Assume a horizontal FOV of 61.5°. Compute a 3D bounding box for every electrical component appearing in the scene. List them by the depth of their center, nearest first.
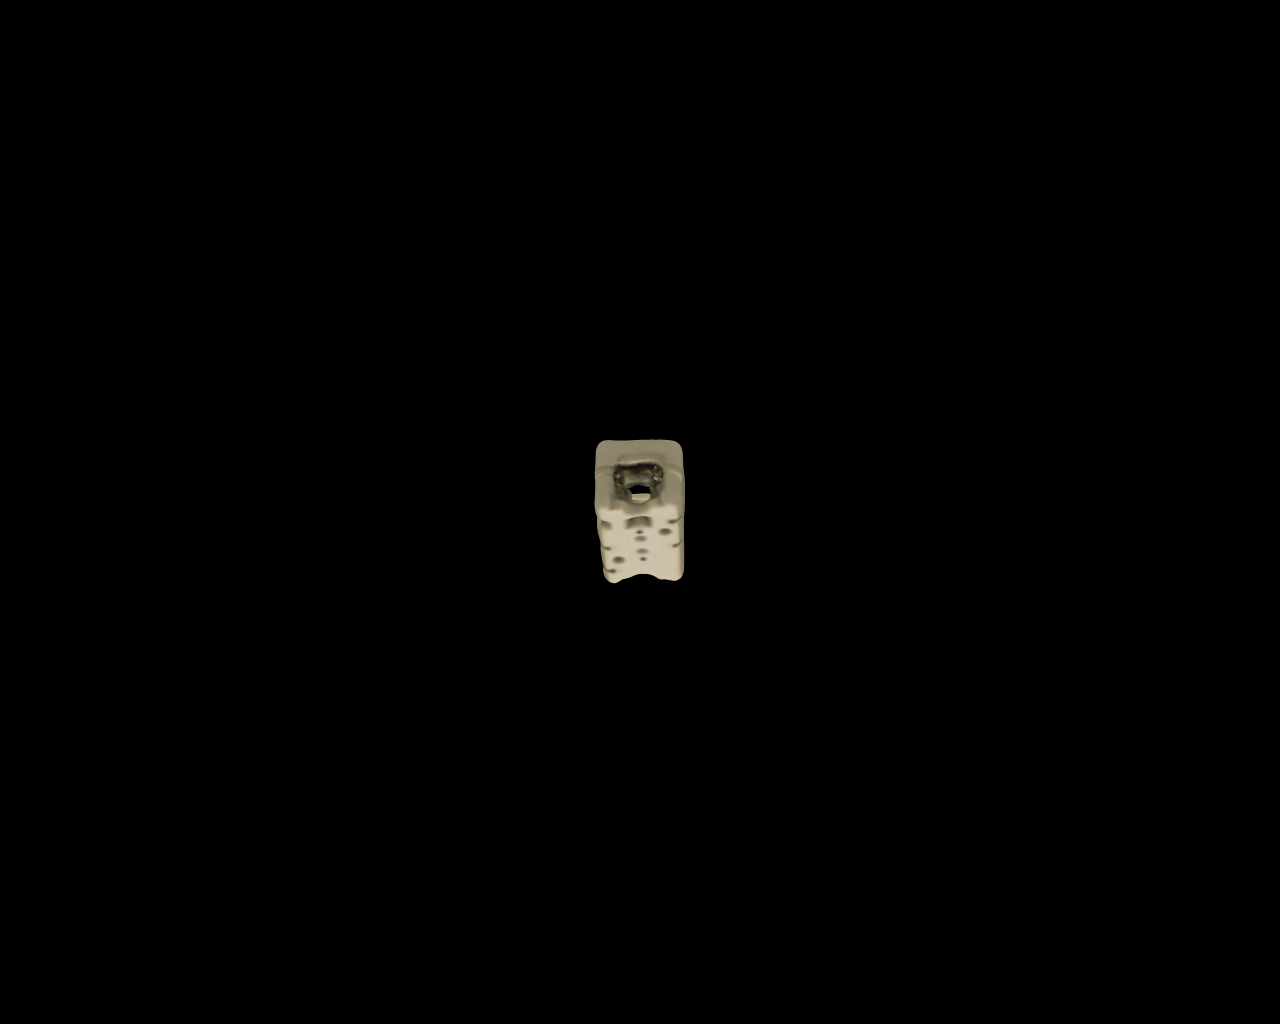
[{"bbox_3d":[0.001,-0.003,0.650,0.050,0.056,0.089,-1,-34,2],"label":"electrical component"}]
